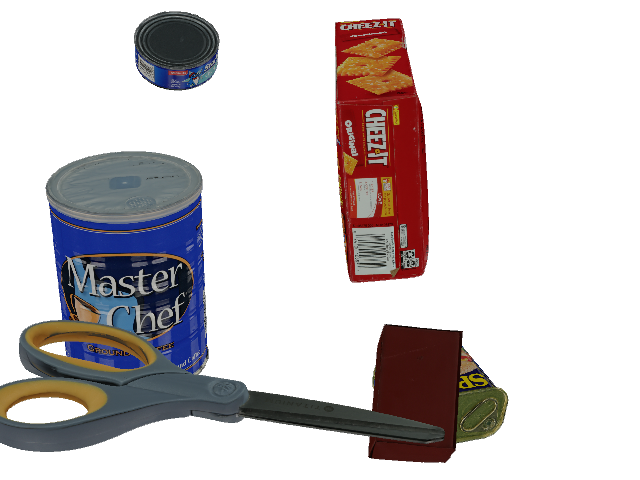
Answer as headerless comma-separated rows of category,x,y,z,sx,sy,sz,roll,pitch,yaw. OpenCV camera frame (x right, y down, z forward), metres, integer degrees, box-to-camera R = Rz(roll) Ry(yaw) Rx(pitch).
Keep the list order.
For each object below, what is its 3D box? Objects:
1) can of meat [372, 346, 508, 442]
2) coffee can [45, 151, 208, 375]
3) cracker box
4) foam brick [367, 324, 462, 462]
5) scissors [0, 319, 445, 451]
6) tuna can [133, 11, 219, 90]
can of meat,0.108,0.141,0.993,0.102,0.057,0.084,-6,31,-21
coffee can,-0.131,0.022,0.738,0.103,0.140,0.103,1,27,-1
cracker box,0.052,-0.087,0.938,0.072,0.164,0.213,-4,28,3
foam brick,0.061,0.099,0.682,0.051,0.078,0.053,6,-21,0
scissors,-0.058,0.076,0.456,0.202,0.016,0.096,15,30,24
tuna can,-0.147,-0.193,1.088,0.086,0.086,0.034,0,-38,-8
